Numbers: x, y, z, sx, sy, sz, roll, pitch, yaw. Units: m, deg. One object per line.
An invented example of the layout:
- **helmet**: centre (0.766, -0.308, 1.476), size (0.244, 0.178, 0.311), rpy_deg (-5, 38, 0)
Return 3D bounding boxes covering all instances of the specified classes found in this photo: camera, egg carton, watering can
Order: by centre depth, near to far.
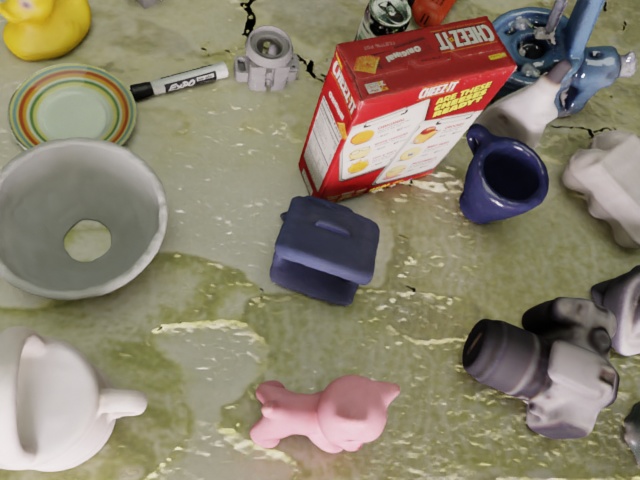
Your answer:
- **watering can**: centre (-0.229, 0.128, 0.443), size (0.173, 0.194, 0.101), rpy_deg (-19, 73, -19)
- **camera**: centre (0.230, 0.117, 0.598), size (0.137, 0.100, 0.143), rpy_deg (23, 65, -2)
- **egg carton**: centre (0.385, -0.065, 0.723), size (0.107, 0.069, 0.150), rpy_deg (-36, 79, -22)

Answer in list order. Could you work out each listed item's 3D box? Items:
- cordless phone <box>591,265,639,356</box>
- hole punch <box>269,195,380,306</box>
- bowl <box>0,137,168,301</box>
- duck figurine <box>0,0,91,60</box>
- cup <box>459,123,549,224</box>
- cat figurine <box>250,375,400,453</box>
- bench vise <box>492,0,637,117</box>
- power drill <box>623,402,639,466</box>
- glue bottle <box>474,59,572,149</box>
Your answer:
- **cordless phone**: centre (0.402, 0.054, 0.615), size (0.148, 0.185, 0.094), rpy_deg (-15, 72, -17)
- **hole punch**: centre (0.006, 0.002, 0.601), size (0.108, 0.091, 0.101), rpy_deg (19, 66, -4)
- **bowl**: centre (-0.233, -0.013, 0.564), size (0.167, 0.074, 0.167), rpy_deg (4, 68, -10)
- **duck figurine**: centre (-0.311, -0.262, 0.642), size (0.105, 0.086, 0.077), rpy_deg (-41, 81, -23)
- **cup**: centre (0.195, -0.069, 0.669), size (0.092, 0.095, 0.117), rpy_deg (-26, 76, -20)
- **cat figurine**: centre (0.005, 0.157, 0.524), size (0.128, 0.117, 0.067), rpy_deg (6, 67, -10)
- **bench vise**: centre (0.299, -0.251, 0.697), size (0.208, 0.219, 0.121), rpy_deg (-12, 71, -16)
- **power drill**: centre (0.416, 0.188, 0.551), size (0.230, 0.208, 0.075), rpy_deg (12, 66, -7)
- **glue bottle**: centre (0.240, -0.150, 0.669), size (0.037, 0.173, 0.078), rpy_deg (-35, 79, -22)
